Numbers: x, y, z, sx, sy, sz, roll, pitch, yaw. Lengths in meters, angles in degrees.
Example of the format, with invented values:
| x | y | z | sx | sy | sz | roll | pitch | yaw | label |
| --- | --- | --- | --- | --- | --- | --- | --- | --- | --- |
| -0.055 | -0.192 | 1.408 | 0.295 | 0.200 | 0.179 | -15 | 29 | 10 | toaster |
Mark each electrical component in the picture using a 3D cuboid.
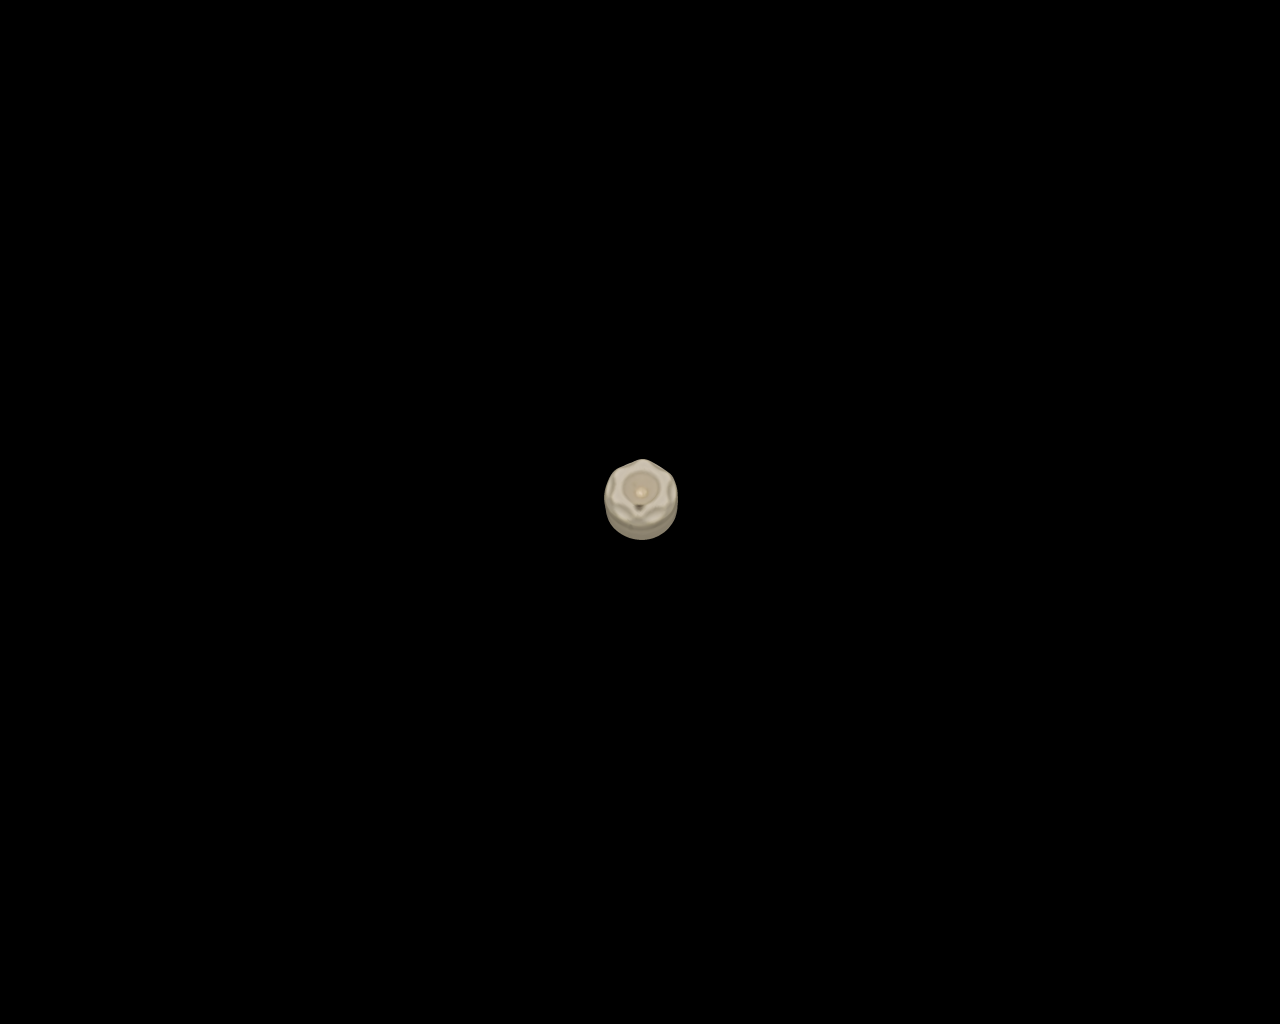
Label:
| x | y | z | sx | sy | sz | roll | pitch | yaw | label |
| --- | --- | --- | --- | --- | --- | --- | --- | --- | --- |
| 0.001 | -0.003 | 0.650 | 0.043 | 0.043 | 0.062 | 0 | -24 | 0 | electrical component |
